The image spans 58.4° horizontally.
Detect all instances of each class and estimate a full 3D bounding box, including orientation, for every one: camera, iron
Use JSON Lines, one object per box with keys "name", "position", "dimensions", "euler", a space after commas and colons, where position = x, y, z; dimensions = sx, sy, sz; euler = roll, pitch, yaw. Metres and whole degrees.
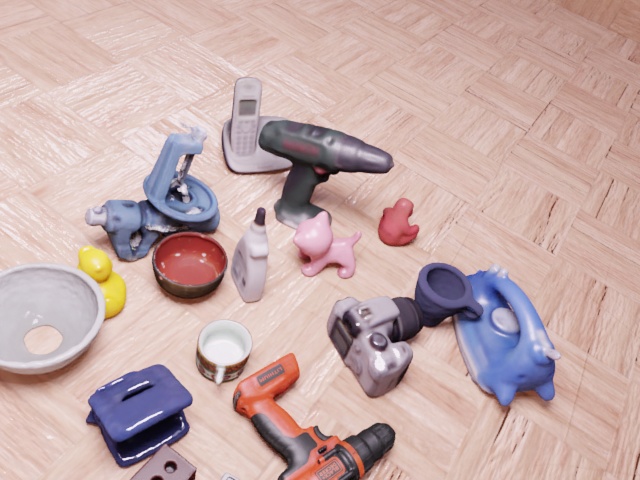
{"name": "camera", "position": [0.101, 0.139, 0.867], "dimensions": [0.137, 0.101, 0.143], "euler": [-15, 54, -29]}
{"name": "iron", "position": [0.293, 0.125, 0.914], "dimensions": [0.119, 0.141, 0.258], "euler": [-1, 48, -19]}

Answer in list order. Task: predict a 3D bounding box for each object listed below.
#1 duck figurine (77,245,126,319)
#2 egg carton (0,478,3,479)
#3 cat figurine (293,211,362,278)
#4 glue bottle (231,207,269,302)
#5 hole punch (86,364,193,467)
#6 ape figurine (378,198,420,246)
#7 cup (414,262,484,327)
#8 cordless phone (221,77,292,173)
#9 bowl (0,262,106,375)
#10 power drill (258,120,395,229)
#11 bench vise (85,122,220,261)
{"name": "duck figurine", "position": [-0.319, 0.054, 0.821], "dimensions": [0.078, 0.086, 0.104], "euler": [-18, 55, -31]}
{"name": "egg carton", "position": [-0.364, 0.297, 0.587], "dimensions": [0.150, 0.069, 0.107], "euler": [25, 45, 7]}
{"name": "cat figurine", "position": [0.009, 0.003, 0.954], "dimensions": [0.128, 0.118, 0.067], "euler": [1, 47, -17]}
{"name": "glue bottle", "position": [-0.100, 0.015, 0.868], "dimensions": [0.037, 0.173, 0.078], "euler": [-10, 51, -25]}
{"name": "hole punch", "position": [-0.223, 0.205, 0.705], "dimensions": [0.109, 0.091, 0.101], "euler": [-23, 58, -34]}
{"name": "ape figurine", "position": [0.148, -0.039, 1.058], "dimensions": [0.076, 0.092, 0.077], "euler": [-21, 57, -33]}
{"name": "cup", "position": [0.202, 0.105, 0.936], "dimensions": [0.117, 0.095, 0.092], "euler": [34, 47, 15]}
{"name": "cordless phone", "position": [-0.108, -0.220, 1.081], "dimensions": [0.148, 0.185, 0.094], "euler": [-10, 51, -26]}
{"name": "bowl", "position": [-0.370, 0.114, 0.756], "dimensions": [0.167, 0.075, 0.167], "euler": [9, 46, -9]}
{"name": "power drill", "position": [-0.004, -0.108, 0.992], "dimensions": [0.229, 0.208, 0.076], "euler": [24, 45, 6]}
{"name": "bench vise", "position": [-0.238, -0.066, 0.867], "dimensions": [0.121, 0.220, 0.208], "euler": [39, 48, 19]}
